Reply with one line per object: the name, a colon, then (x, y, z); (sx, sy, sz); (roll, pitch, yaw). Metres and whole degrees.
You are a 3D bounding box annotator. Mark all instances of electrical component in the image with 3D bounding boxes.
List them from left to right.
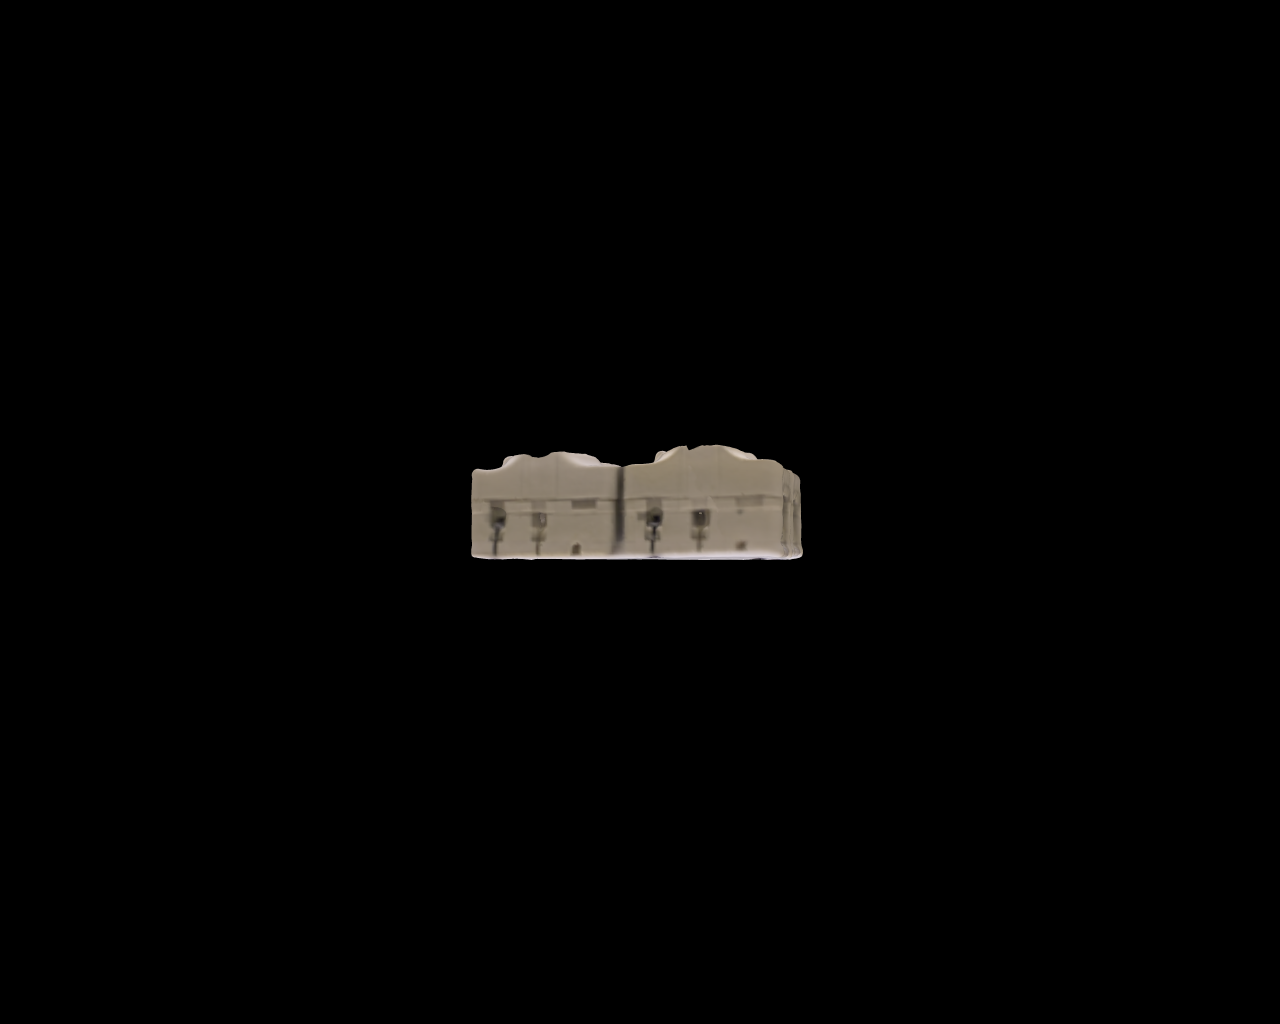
electrical component: (0.001, -0.003, 0.650); (0.186, 0.060, 0.105); (-1, -3, 15)
